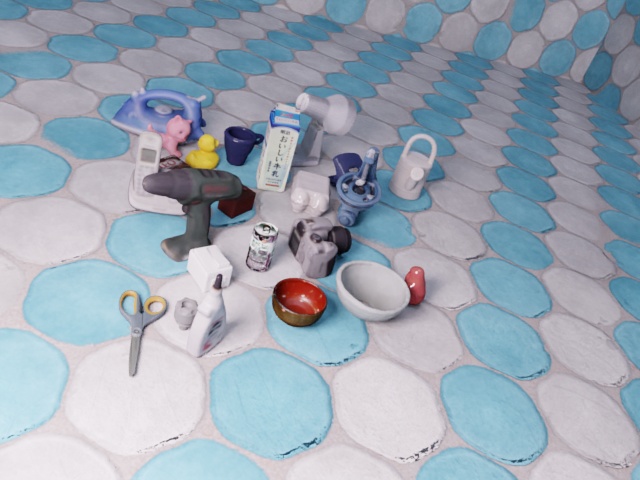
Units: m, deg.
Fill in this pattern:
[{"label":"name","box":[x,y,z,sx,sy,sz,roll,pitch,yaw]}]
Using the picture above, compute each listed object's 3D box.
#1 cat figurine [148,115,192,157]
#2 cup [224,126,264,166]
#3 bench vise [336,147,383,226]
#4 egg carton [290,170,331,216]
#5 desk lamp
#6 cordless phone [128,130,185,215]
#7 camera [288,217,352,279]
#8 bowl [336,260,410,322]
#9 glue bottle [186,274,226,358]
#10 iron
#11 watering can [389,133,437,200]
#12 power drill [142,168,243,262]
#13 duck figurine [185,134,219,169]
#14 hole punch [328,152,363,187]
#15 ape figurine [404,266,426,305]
[{"label":"cat figurine","box":[-0.399,-0.285,1.522,0.128,0.118,0.067,-5,41,-30]},{"label":"cup","box":[-0.215,-0.256,1.590,0.118,0.095,0.091,-7,42,-33]},{"label":"bench vise","box":[0.108,-0.168,1.512,0.121,0.220,0.207,14,35,-7]},{"label":"egg carton","box":[-0.024,-0.124,1.522,0.107,0.069,0.150,13,35,-8]},{"label":"desk lamp","box":[-0.014,-0.330,1.683,0.204,0.213,0.117,-8,43,-34]},{"label":"cordless phone","box":[-0.353,-0.152,1.301,0.148,0.185,0.094,7,36,-16]},{"label":"camera","box":[0.012,0.005,1.334,0.137,0.101,0.143,-2,40,-28]},{"label":"bowl","box":[0.106,0.122,1.240,0.167,0.075,0.167,13,35,-9]},{"label":"glue bottle","box":[-0.191,0.126,1.006,0.037,0.173,0.078,29,36,14]},{"label":"iron","box":[-0.440,-0.359,1.583,0.259,0.141,0.118,8,36,-15]},{"label":"watering can","box":[0.283,-0.219,1.688,0.101,0.194,0.172,4,37,-20]},{"label":"power drill","box":[-0.271,-0.061,1.194,0.230,0.208,0.075,-19,49,-42]},{"label":"duck figurine","box":[-0.310,-0.240,1.531,0.077,0.086,0.105,34,37,21]},{"label":"hole punch","box":[0.091,-0.192,1.650,0.109,0.091,0.100,-16,47,-40]},{"label":"ape figurine","box":[0.213,0.098,1.310,0.078,0.092,0.076,-10,44,-35]}]
